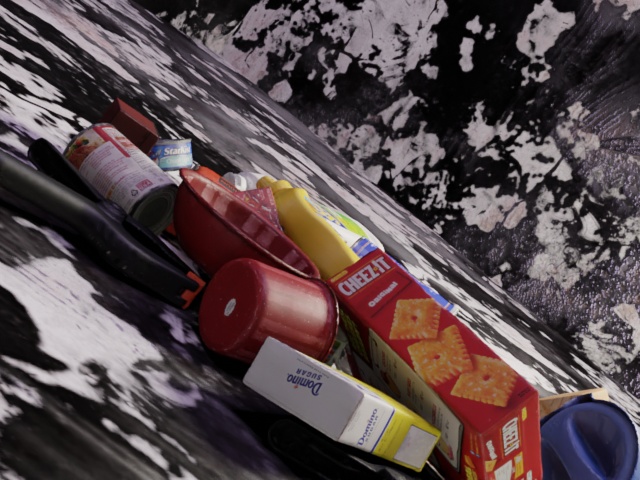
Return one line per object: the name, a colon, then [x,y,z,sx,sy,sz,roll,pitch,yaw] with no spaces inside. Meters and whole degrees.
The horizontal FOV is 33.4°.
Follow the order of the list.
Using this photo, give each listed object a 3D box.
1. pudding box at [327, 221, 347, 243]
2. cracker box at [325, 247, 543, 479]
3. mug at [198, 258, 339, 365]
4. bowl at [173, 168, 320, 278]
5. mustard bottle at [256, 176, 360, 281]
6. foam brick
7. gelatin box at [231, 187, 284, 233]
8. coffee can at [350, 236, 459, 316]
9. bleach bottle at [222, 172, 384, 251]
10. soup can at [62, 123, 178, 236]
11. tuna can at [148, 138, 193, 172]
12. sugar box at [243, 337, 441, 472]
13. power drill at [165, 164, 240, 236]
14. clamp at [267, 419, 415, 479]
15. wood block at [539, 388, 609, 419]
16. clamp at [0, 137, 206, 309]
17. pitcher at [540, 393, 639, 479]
pudding box: [-0.033,0.003,1.246,0.039,0.090,0.114,27,14,-44]
cracker box: [0.104,0.129,0.953,0.214,0.072,0.164,44,-20,39]
mug: [-0.053,0.064,0.886,0.081,0.093,0.117,24,-16,-39]
bowl: [-0.079,0.004,0.973,0.162,0.055,0.162,38,7,-6]
mustard bottle: [-0.008,0.002,1.106,0.192,0.058,0.096,51,-3,27]
foam brick: [-0.210,-0.097,1.105,0.053,0.078,0.051,35,8,-25]
gelatin box: [-0.073,-0.004,1.060,0.073,0.030,0.089,-12,79,-28]
coffee can: [0.075,0.078,1.235,0.140,0.103,0.102,38,9,9]
bleach bottle: [-0.029,-0.024,1.358,0.250,0.068,0.103,27,14,-46]
soup can: [-0.186,-0.054,1.003,0.102,0.068,0.068,41,10,23]
tuna can: [-0.185,-0.093,1.185,0.086,0.034,0.086,-4,8,0]
sugar box: [0.022,0.130,0.827,0.093,0.048,0.176,27,-7,30]
power drill: [-0.093,-0.008,1.168,0.184,0.057,0.188,36,8,-16]
clamp: [0.038,0.179,0.771,0.120,0.039,0.171,43,7,40]
wood block: [0.287,0.225,1.241,0.205,0.090,0.091,16,63,-68]
clamp: [-0.188,-0.019,0.911,0.210,0.036,0.164,38,8,-11]
pitcher: [0.311,0.279,1.058,0.242,0.149,0.145,40,-4,-31]
